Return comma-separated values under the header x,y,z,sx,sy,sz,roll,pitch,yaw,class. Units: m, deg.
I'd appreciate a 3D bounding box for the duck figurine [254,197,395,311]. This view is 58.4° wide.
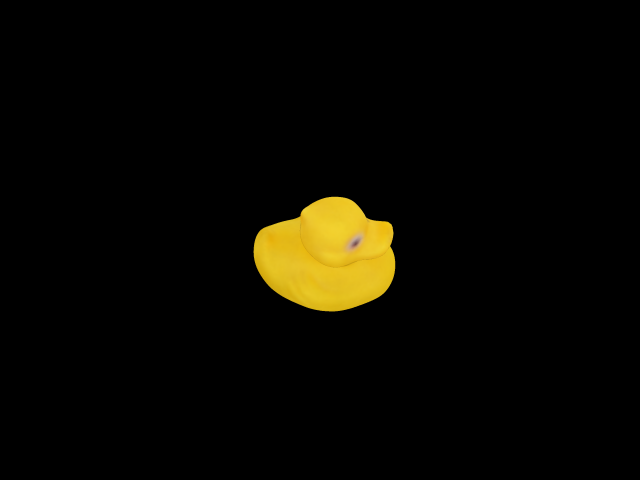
x,y,z,sx,sy,sz,roll,pitch,yaw,class
0.004,0.001,0.400,0.104,0.086,0.077,6,63,3,duck figurine
